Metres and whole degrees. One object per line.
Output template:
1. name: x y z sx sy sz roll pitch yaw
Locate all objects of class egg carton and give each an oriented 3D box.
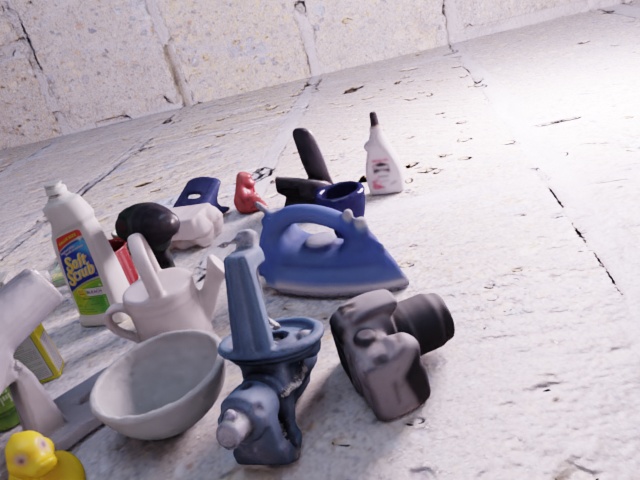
1. egg carton: -0.281 -0.026 1.203 0.150 0.069 0.107 -6 26 19

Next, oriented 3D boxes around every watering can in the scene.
1. watering can: -0.215 0.075 0.802 0.173 0.194 0.100 -30 28 -29

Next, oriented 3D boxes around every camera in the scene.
1. camera: 0.090 0.111 0.663 0.137 0.101 0.143 -20 25 -11

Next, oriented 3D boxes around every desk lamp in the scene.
1. desk lamp: -0.363 0.155 0.695 0.117 0.214 0.204 11 36 44

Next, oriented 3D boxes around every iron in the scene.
1. iron: 0.008 0.003 0.888 0.257 0.142 0.119 1 29 32

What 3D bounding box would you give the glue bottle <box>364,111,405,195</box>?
1. glue bottle: 0.122 -0.177 1.165 0.078 0.173 0.037 -7 26 17

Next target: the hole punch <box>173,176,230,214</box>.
1. hole punch: -0.275 -0.087 1.302 0.108 0.091 0.101 2 30 33

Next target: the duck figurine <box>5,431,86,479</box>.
1. duck figurine: -0.313 0.246 0.628 0.104 0.086 0.078 7 33 39

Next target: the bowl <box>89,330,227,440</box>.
1. bowl: -0.184 0.185 0.695 0.167 0.075 0.167 -13 25 6

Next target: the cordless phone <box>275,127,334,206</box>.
1. cordless phone: -0.035 -0.146 1.176 0.147 0.185 0.094 9 34 42

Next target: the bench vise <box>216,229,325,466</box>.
1. bench vise: -0.056 0.111 0.604 0.121 0.220 0.207 -15 25 1

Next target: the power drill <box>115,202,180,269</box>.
1. power drill: -0.242 0.033 0.890 0.076 0.209 0.228 -30 28 -29

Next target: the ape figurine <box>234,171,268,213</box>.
1. ape figurine: -0.162 -0.110 1.286 0.076 0.092 0.078 -11 25 10

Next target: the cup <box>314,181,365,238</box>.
1. cup: 0.035 -0.050 1.041 0.092 0.095 0.117 -31 29 -30
